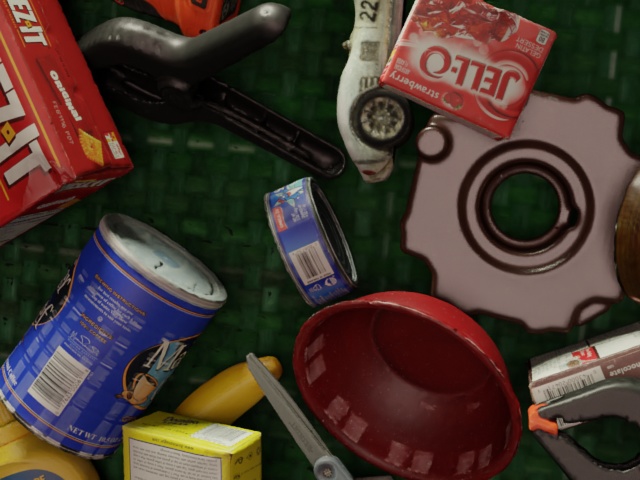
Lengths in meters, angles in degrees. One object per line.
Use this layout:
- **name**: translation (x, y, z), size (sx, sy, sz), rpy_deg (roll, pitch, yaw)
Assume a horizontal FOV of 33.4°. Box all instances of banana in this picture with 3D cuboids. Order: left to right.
- **banana**: translation (-0.094, 0.165, 0.781), size (0.069, 0.037, 0.198), rpy_deg (22, 98, -6)

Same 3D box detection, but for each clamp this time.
- **clamp**: translation (-0.088, -0.114, 0.718), size (0.210, 0.164, 0.036), rpy_deg (16, 63, 17)
- **clamp**: translation (0.207, 0.138, 0.630), size (0.171, 0.039, 0.120), rpy_deg (5, 83, 13)

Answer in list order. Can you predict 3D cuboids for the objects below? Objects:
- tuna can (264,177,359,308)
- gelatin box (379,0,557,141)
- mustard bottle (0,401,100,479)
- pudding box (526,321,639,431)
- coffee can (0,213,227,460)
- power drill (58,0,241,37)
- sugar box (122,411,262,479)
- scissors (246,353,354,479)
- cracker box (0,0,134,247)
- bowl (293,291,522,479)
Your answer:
- **tuna can**: translation (-0.005, 0.001, 0.727), size (0.034, 0.086, 0.086), rpy_deg (-23, 89, 9)
- **gelatin box**: translation (0.092, -0.112, 0.665), size (0.089, 0.030, 0.073), rpy_deg (24, 92, -4)
- **mustard bottle**: translation (-0.203, 0.205, 0.790), size (0.096, 0.058, 0.191), rpy_deg (-24, 89, 14)
- **pudding box**: translation (0.193, 0.084, 0.696), size (0.113, 0.090, 0.039), rpy_deg (-20, 89, 11)
- **coffee can**: translation (-0.146, 0.067, 0.748), size (0.103, 0.102, 0.140), rpy_deg (37, 99, 6)
- **power drill**: translation (-0.139, -0.223, 0.727), size (0.188, 0.057, 0.185), rpy_deg (20, 123, 9)
- **sugar box**: translation (-0.086, 0.213, 0.728), size (0.093, 0.048, 0.176), rpy_deg (6, 103, 32)
- **scissors**: translation (0.001, 0.176, 0.721), size (0.202, 0.016, 0.096), rpy_deg (38, 101, 14)
- **cracker box**: translation (-0.257, -0.075, 0.747), size (0.214, 0.072, 0.164), rpy_deg (-26, 89, 29)
- **bowl**: translation (0.065, 0.089, 0.715), size (0.162, 0.055, 0.162), rpy_deg (17, 133, 19)
